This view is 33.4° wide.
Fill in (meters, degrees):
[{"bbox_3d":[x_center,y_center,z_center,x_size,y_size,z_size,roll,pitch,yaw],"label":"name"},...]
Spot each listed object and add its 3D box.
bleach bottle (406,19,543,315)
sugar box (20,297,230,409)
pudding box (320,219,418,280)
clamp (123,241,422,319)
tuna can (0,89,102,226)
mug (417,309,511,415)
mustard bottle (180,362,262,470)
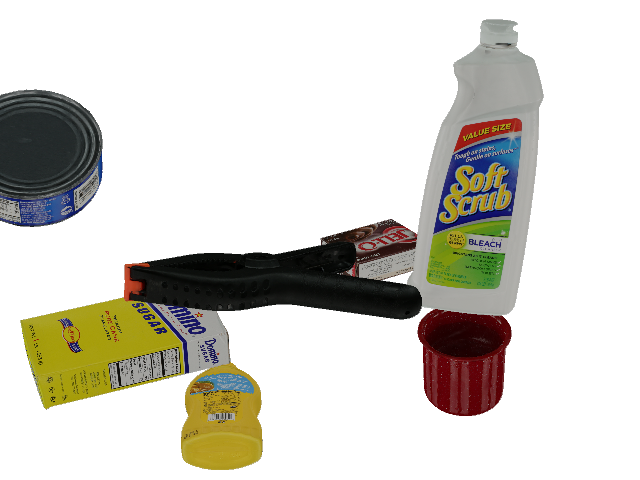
[{"bbox_3d":[0.134,-0.063,0.922,0.102,0.251,0.068,7,21,11],"label":"bleach bottle"},{"bbox_3d":[-0.181,0.094,0.993,0.176,0.048,0.093,-15,36,-17],"label":"sugar box"},{"bbox_3d":[0.070,0.014,1.348,0.113,0.039,0.090,-17,28,-25],"label":"pudding box"},{"bbox_3d":[-0.038,0.031,0.794,0.209,0.036,0.165,-2,12,-23],"label":"clamp"},{"bbox_3d":[-0.178,-0.051,0.663,0.086,0.086,0.034,0,-35,-10],"label":"tuna can"},{"bbox_3d":[0.153,0.117,1.091,0.093,0.081,0.117,19,40,32],"label":"mug"},{"bbox_3d":[-0.122,0.207,1.335,0.096,0.058,0.191,-3,26,-3],"label":"mustard bottle"}]
